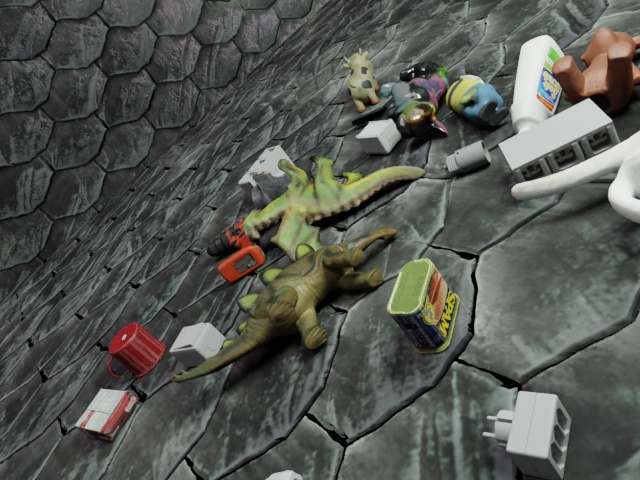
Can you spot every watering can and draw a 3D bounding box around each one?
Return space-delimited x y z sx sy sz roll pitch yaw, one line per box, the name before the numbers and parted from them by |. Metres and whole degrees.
watering can | 0.429 -0.106 0.640 0.227 0.102 0.349 -47 30 -17

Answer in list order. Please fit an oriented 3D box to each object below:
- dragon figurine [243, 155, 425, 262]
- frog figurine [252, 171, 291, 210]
dragon figurine | 0.003 -0.055 1.085 0.410 0.247 0.120 2 -25 30
frog figurine | -0.095 -0.116 1.284 0.137 0.123 0.159 -18 -5 3
